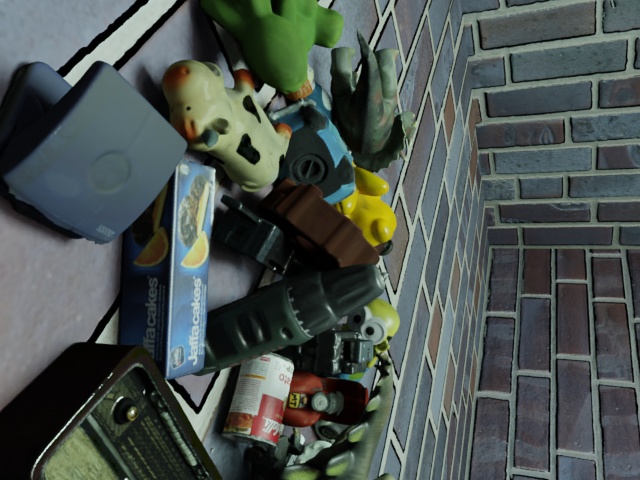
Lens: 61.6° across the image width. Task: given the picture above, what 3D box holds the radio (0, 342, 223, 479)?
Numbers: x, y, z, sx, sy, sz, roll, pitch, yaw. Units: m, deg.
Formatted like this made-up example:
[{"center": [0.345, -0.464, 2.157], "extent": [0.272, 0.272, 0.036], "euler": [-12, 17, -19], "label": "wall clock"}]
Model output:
[{"center": [-0.164, 0.202, 0.449], "extent": [0.131, 0.073, 0.229], "euler": [-60, 143, -49], "label": "radio"}]

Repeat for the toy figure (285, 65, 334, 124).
[{"center": [-0.024, -0.221, 0.796], "extent": [0.058, 0.064, 0.154], "euler": [-41, 145, -3], "label": "toy figure"}]

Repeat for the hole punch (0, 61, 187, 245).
[{"center": [-0.176, -0.064, 0.411], "extent": [0.142, 0.092, 0.116], "euler": [52, 47, -60], "label": "hole punch"}]

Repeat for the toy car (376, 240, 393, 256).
[{"center": [0.070, 0.043, 0.977], "extent": [0.089, 0.053, 0.202], "euler": [48, 59, -37], "label": "toy car"}]

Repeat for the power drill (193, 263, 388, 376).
[{"center": [-0.031, 0.079, 0.600], "extent": [0.207, 0.232, 0.086], "euler": [-42, 109, -83], "label": "power drill"}]

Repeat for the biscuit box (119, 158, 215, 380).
[{"center": [-0.145, 0.026, 0.508], "extent": [0.059, 0.063, 0.202], "euler": [9, 82, -65], "label": "biscuit box"}]

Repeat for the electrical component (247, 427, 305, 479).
[{"center": [-0.061, 0.291, 0.721], "extent": [0.102, 0.045, 0.078], "euler": [33, 59, -62], "label": "electrical component"}]

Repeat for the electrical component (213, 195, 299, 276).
[{"center": [-0.081, -0.006, 0.625], "extent": [0.047, 0.075, 0.119], "euler": [-62, 155, -6], "label": "electrical component"}]

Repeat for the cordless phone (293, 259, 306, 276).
[{"center": [0.004, 0.020, 0.846], "extent": [0.146, 0.089, 0.184], "euler": [16, 57, -65], "label": "cordless phone"}]

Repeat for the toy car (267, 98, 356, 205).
[{"center": [-0.019, -0.129, 0.769], "extent": [0.103, 0.109, 0.161], "euler": [-93, 158, -59], "label": "toy car"}]

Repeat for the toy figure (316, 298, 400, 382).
[{"center": [0.057, 0.170, 0.861], "extent": [0.180, 0.082, 0.089], "euler": [-61, 176, 25], "label": "toy figure"}]

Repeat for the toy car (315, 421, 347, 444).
[{"center": [0.038, 0.337, 0.936], "extent": [0.073, 0.056, 0.201], "euler": [-57, 140, -42], "label": "toy car"}]

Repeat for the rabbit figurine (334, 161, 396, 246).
[{"center": [0.042, -0.067, 0.869], "extent": [0.173, 0.122, 0.162], "euler": [61, -6, -8], "label": "rabbit figurine"}]

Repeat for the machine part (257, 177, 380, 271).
[{"center": [-0.001, -0.002, 0.692], "extent": [0.056, 0.180, 0.179], "euler": [-49, 142, -14], "label": "machine part"}]

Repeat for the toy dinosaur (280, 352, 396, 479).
[{"center": [0.007, 0.318, 0.662], "extent": [0.198, 0.105, 0.470], "euler": [-1, 118, -55], "label": "toy dinosaur"}]

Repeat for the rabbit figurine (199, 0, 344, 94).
[{"center": [-0.049, -0.242, 0.617], "extent": [0.159, 0.121, 0.170], "euler": [43, 24, -28], "label": "rabbit figurine"}]

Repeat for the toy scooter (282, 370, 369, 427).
[{"center": [0.005, 0.228, 0.761], "extent": [0.183, 0.135, 0.075], "euler": [33, 62, -61], "label": "toy scooter"}]

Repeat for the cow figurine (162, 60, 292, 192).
[{"center": [-0.104, -0.119, 0.584], "extent": [0.194, 0.086, 0.127], "euler": [50, 39, -57], "label": "cow figurine"}]

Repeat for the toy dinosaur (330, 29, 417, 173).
[{"center": [0.080, -0.206, 0.891], "extent": [0.405, 0.131, 0.192], "euler": [-27, 110, -74], "label": "toy dinosaur"}]

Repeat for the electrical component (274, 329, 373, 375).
[{"center": [0.005, 0.155, 0.762], "extent": [0.115, 0.134, 0.058], "euler": [17, 76, -68], "label": "electrical component"}]
